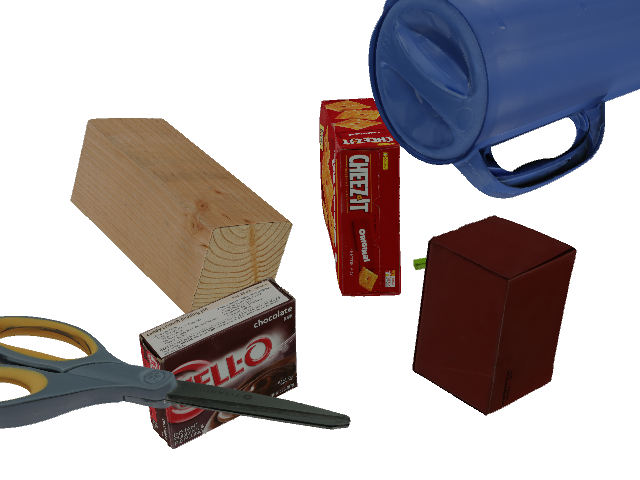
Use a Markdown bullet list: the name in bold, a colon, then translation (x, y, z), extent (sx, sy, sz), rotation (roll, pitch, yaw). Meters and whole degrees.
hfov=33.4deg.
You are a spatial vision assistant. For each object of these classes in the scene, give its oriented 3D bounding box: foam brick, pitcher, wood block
- **foam brick**: translation (0.084, 0.035, 0.523), extent (0.052, 0.078, 0.051), rotation (-18, 35, -38)
- **pitcher**: translation (0.172, -0.141, 0.856), extent (0.242, 0.149, 0.145), rotation (-18, 35, -32)
- **wood block**: translation (-0.131, -0.027, 0.970), extent (0.090, 0.091, 0.206), rotation (-6, 34, -44)

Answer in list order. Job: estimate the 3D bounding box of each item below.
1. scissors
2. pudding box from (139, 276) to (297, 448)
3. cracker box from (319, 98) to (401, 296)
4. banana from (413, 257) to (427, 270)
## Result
- **scissors**: translation (-0.096, 0.077, 0.505), extent (0.202, 0.016, 0.096), rotation (15, 28, 26)
- **pudding box**: translation (-0.071, 0.088, 0.772), extent (0.113, 0.090, 0.039), rotation (-25, 46, -28)
- **cracker box**: translation (0.041, -0.054, 1.175), extent (0.072, 0.164, 0.213), rotation (-3, 21, -3)
- **banana**: translation (0.178, 0.052, 1.061), extent (0.069, 0.037, 0.198), rotation (-33, 36, -18)
